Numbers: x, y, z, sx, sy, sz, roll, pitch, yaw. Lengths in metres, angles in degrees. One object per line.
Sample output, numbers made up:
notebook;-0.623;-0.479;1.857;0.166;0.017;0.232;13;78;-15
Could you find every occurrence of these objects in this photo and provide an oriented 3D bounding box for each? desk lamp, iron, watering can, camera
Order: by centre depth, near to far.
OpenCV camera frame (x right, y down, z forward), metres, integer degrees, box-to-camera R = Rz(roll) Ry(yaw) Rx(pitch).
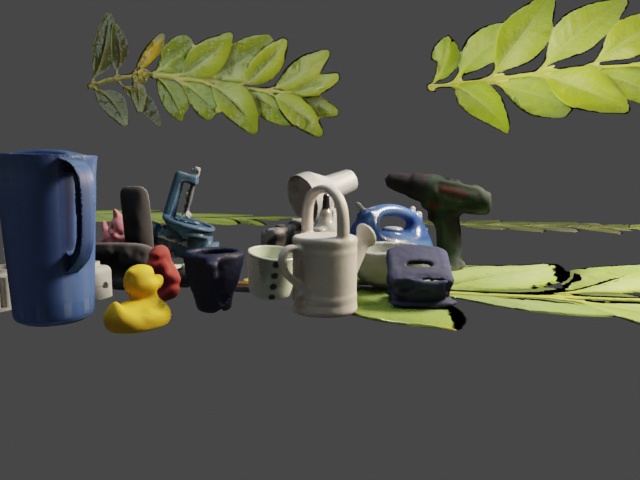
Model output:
watering can;0.011;0.012;0.876;0.100;0.194;0.173;4;8;28
camera;-0.047;0.004;1.303;0.143;0.101;0.136;-4;9;-31
iron;0.177;-0.023;1.359;0.259;0.141;0.118;-5;9;-33
desk lamp;0.024;-0.070;1.440;0.204;0.213;0.117;-6;9;-37

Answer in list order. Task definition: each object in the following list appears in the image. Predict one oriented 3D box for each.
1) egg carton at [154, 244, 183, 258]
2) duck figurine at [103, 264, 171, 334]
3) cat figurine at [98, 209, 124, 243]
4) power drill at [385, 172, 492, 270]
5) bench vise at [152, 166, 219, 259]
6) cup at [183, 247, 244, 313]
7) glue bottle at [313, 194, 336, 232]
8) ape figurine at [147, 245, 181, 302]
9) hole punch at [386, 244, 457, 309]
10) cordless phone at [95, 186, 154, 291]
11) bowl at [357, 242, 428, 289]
egg carton;-0.388;0.006;1.405;0.150;0.069;0.107;0;7;-3
duck figurine;-0.250;0.077;0.784;0.077;0.086;0.105;3;8;24
cat figurine;-0.498;-0.019;1.407;0.127;0.118;0.067;6;9;38
power drill;0.255;-0.043;1.253;0.229;0.208;0.076;1;8;10
bench vise;-0.332;-0.055;1.285;0.208;0.220;0.121;-2;8;-17
cup;-0.159;0.064;0.858;0.092;0.095;0.117;-1;7;-9
glue bottle;0.009;0.004;1.023;0.037;0.173;0.078;6;10;39
ape figurine;-0.264;0.054;0.940;0.077;0.092;0.076;3;8;19
hole punch;0.162;0.058;0.929;0.108;0.091;0.101;0;7;1
cordless phone;-0.368;-0.006;1.041;0.147;0.185;0.094;0;7;0
bowl;0.125;0.048;1.063;0.167;0.075;0.167;0;7;0
